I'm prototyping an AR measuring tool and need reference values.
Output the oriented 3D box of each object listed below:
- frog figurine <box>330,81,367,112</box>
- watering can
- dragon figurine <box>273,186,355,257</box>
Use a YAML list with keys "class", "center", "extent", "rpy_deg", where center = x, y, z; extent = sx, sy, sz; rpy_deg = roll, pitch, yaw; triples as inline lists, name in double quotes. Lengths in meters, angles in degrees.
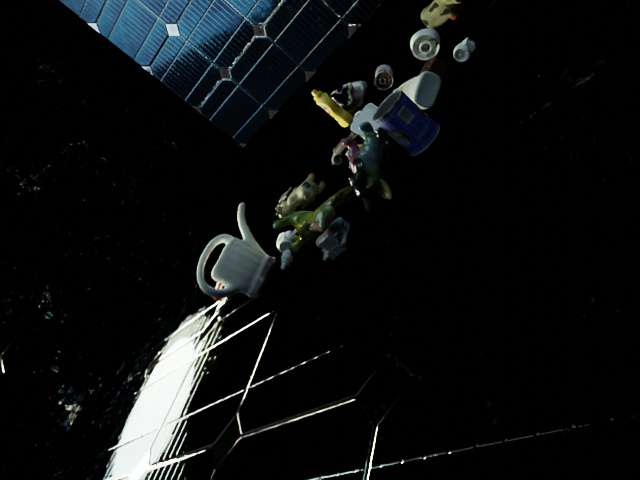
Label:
- class: "frog figurine"
  center: [0.143, -0.592, 2.124]
  extent: [0.161, 0.124, 0.135]
  rpy_deg: [-19, -23, -48]
- class: "watering can"
  center: [-0.238, 0.044, 1.618]
  extent: [0.355, 0.224, 0.102]
  rpy_deg: [-65, 4, -35]
- class: "dragon figurine"
  center: [0.004, -0.074, 1.467]
  extent: [0.241, 0.121, 0.415]
  rpy_deg: [-31, 8, 14]
